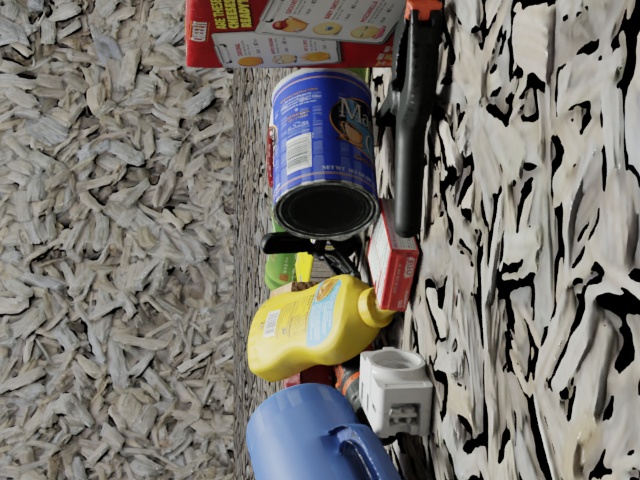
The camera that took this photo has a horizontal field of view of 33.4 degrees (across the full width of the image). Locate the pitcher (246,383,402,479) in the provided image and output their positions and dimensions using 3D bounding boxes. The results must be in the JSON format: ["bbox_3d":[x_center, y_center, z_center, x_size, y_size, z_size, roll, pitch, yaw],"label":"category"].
[{"bbox_3d":[0.016,0.237,0.949,0.145,0.149,0.243,52,-172,-40],"label":"pitcher"}]

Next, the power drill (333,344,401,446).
[{"bbox_3d":[0.042,0.210,1.134,0.184,0.057,0.188,-110,24,-62],"label":"power drill"}]

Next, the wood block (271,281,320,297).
[{"bbox_3d":[-0.005,0.101,1.313,0.206,0.090,0.090,148,121,-79],"label":"wood block"}]

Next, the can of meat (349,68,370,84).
[{"bbox_3d":[0.025,-0.213,1.231,0.084,0.057,0.102,-118,29,-67],"label":"can of meat"}]

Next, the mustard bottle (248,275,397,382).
[{"bbox_3d":[0.008,0.086,1.115,0.192,0.058,0.096,-21,43,42],"label":"mustard bottle"}]

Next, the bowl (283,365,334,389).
[{"bbox_3d":[-0.015,0.188,1.486,0.162,0.055,0.162,180,90,-81],"label":"bowl"}]

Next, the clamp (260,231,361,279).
[{"bbox_3d":[-0.008,0.002,1.255,0.039,0.120,0.171,-61,8,16],"label":"clamp"}]

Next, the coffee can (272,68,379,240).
[{"bbox_3d":[0.004,-0.086,1.053,0.103,0.102,0.140,104,166,-57],"label":"coffee can"}]

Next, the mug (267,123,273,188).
[{"bbox_3d":[-0.028,-0.107,1.483,0.093,0.081,0.117,126,143,-75],"label":"mug"}]

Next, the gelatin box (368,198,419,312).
[{"bbox_3d":[0.071,0.014,1.029,0.089,0.030,0.073,-100,14,-52],"label":"gelatin box"}]

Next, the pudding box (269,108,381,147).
[{"bbox_3d":[0.004,-0.125,1.179,0.090,0.113,0.039,-162,77,-80],"label":"pudding box"}]

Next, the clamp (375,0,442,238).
[{"bbox_3d":[0.080,-0.115,0.942,0.210,0.036,0.164,97,169,-54],"label":"clamp"}]

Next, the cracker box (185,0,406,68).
[{"bbox_3d":[-0.013,-0.219,0.964,0.164,0.213,0.072,119,149,-73],"label":"cracker box"}]

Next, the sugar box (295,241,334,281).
[{"bbox_3d":[-0.001,0.006,1.428,0.093,0.048,0.176,-99,11,-45],"label":"sugar box"}]

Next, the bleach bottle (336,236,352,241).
[{"bbox_3d":[0.003,-0.115,1.292,0.068,0.102,0.251,-49,26,34],"label":"bleach bottle"}]
